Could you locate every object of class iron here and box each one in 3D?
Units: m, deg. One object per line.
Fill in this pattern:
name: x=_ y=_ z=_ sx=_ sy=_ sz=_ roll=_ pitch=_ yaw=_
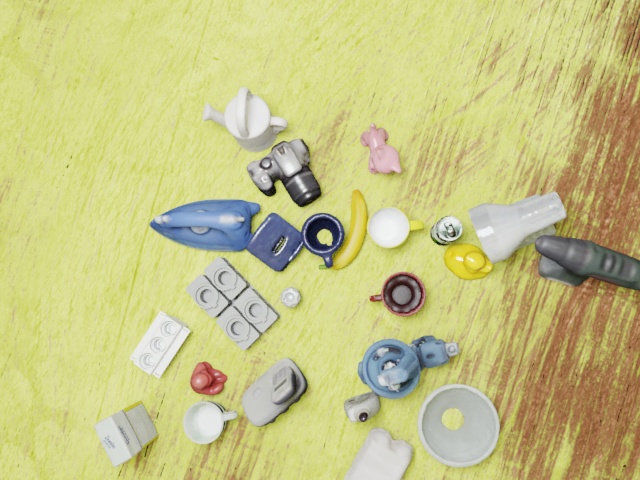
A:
iron: x=-0.263 y=-0.038 z=1.231 sx=0.258 sy=0.141 sz=0.119 roll=0 pitch=85 yaw=3

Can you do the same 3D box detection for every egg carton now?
egg carton: x=0.123 y=0.475 z=1.197 sx=0.107 sy=0.069 sz=0.150 roll=28 pitch=87 yaw=6

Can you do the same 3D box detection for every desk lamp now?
desk lamp: x=0.393 y=-0.034 z=1.156 sx=0.203 sy=0.213 sz=0.118 roll=-23 pitch=84 yaw=1

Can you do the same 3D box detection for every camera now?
camera: x=-0.069 y=-0.136 z=1.249 sx=0.143 sy=0.101 sz=0.137 roll=-31 pitch=84 yaw=0

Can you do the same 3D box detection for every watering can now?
watering can: x=-0.160 y=-0.257 z=1.219 sx=0.173 sy=0.194 sz=0.101 roll=-15 pitch=84 yaw=2

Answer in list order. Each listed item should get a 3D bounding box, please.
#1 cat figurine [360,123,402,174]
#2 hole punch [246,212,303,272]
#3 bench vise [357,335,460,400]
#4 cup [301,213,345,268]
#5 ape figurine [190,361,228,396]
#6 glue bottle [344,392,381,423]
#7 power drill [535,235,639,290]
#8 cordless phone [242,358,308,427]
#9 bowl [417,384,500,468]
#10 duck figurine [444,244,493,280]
cat figurine: x=0.131 y=-0.192 z=1.234 sx=0.067 sy=0.118 sz=0.128 roll=-18 pitch=84 yaw=2
hole punch: x=-0.092 y=0.005 z=1.242 sx=0.101 sy=0.091 sz=0.109 roll=36 pitch=88 yaw=6
bench vise: x=0.172 y=0.237 z=1.141 sx=0.207 sy=0.220 sz=0.121 roll=-36 pitch=83 yaw=0
cup: x=0.011 y=0.004 z=1.234 sx=0.091 sy=0.095 sz=0.118 roll=-13 pitch=84 yaw=2
ape figurine: x=-0.247 y=0.300 z=1.224 sx=0.076 sy=0.092 sz=0.078 roll=-20 pitch=84 yaw=2
glue bottle: x=0.086 y=0.345 z=1.159 sx=0.078 sy=0.173 sz=0.037 roll=-17 pitch=84 yaw=2
power drill: x=0.515 y=0.045 z=1.144 sx=0.229 sy=0.208 sz=0.076 roll=15 pitch=86 yaw=5
cordless phone: x=-0.099 y=0.320 z=1.166 sx=0.147 sy=0.185 sz=0.094 roll=-44 pitch=83 yaw=-1
bowl: x=0.283 y=0.380 z=1.194 sx=0.167 sy=0.075 sz=0.167 roll=0 pitch=85 yaw=3
duck figurine: x=0.318 y=0.044 z=1.217 sx=0.104 sy=0.086 sz=0.077 roll=21 pitch=86 yaw=5
